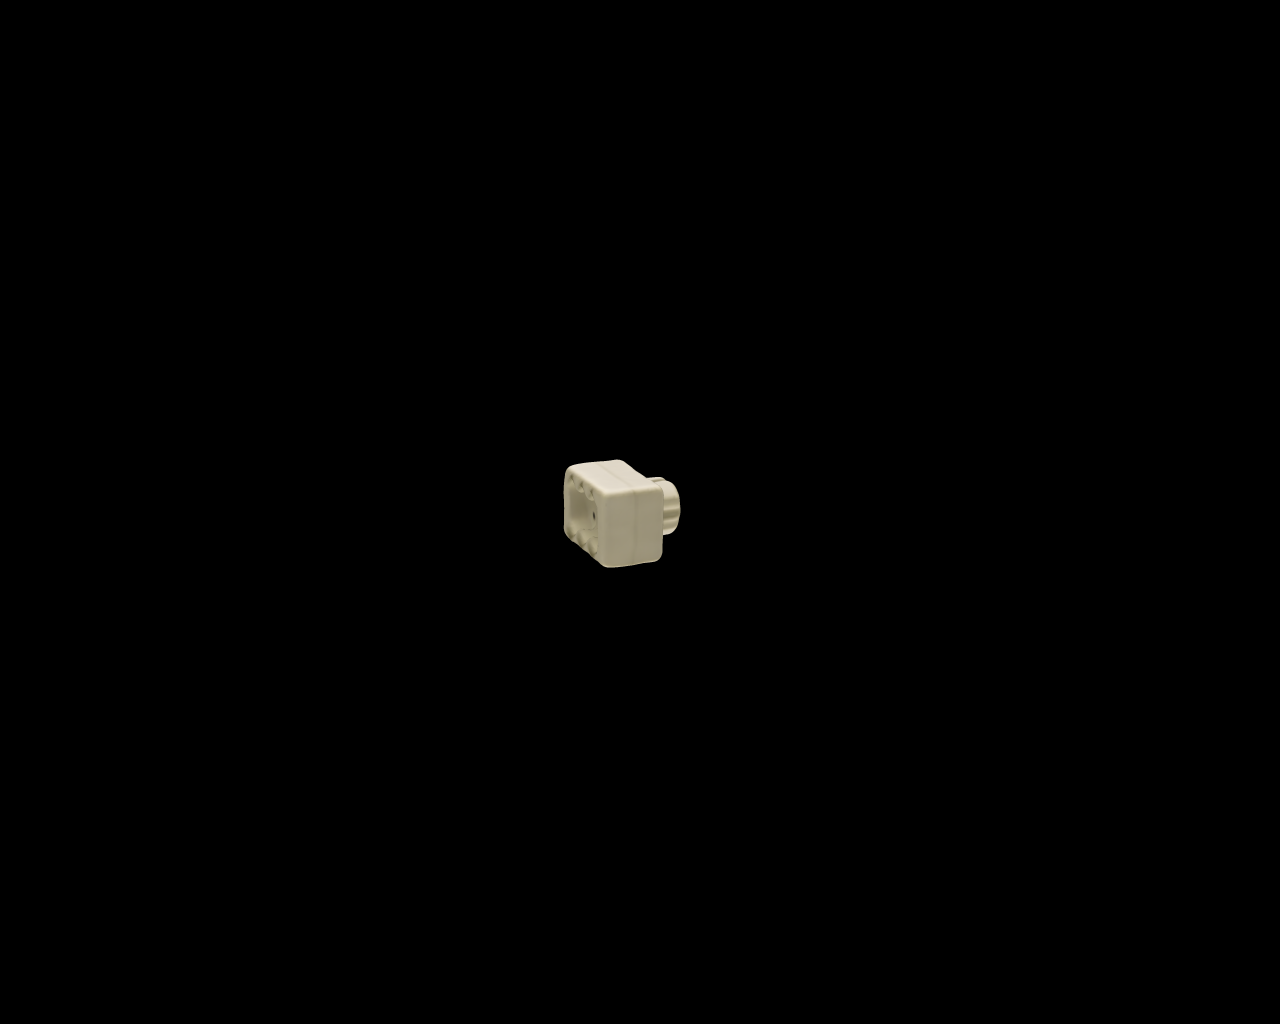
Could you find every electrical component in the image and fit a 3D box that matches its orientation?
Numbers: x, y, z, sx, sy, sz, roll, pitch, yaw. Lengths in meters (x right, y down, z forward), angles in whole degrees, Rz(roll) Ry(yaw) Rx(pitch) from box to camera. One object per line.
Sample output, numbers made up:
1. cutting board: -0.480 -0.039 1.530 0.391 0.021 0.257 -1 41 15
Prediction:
1. electrical component: 0.001 -0.003 0.650 0.077 0.047 0.066 -8 20 -22
